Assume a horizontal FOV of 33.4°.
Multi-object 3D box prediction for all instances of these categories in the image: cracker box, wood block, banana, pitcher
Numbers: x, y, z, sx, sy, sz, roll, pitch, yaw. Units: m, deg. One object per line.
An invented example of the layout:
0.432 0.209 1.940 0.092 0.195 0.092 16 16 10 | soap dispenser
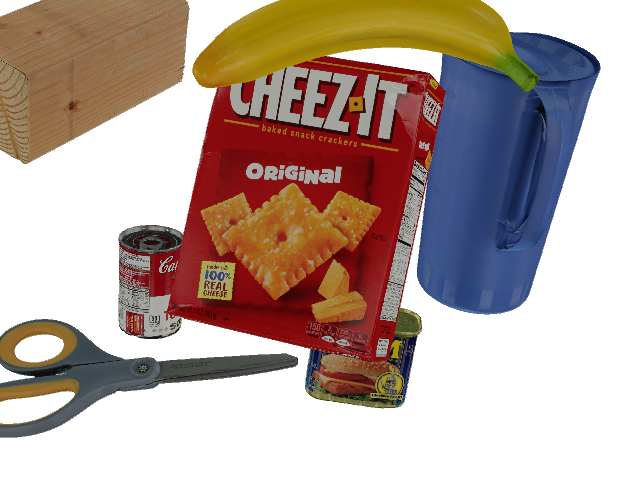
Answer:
-0.010 -0.030 0.803 0.164 0.214 0.072 12 -2 17 | cracker box
-0.220 -0.162 0.965 0.090 0.091 0.205 28 41 21 | wood block
0.025 -0.118 0.609 0.197 0.069 0.037 -2 -41 -8 | banana
0.158 -0.054 0.944 0.145 0.243 0.149 22 32 25 | pitcher

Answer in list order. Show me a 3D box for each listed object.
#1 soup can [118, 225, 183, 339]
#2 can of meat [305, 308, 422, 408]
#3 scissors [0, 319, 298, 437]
-0.177 0.044 1.114 0.068 0.102 0.068 4 22 -2 | soup can
0.038 0.108 1.012 0.102 0.084 0.057 9 19 -1 | can of meat
-0.123 0.073 0.681 0.201 0.016 0.096 -16 45 -9 | scissors
